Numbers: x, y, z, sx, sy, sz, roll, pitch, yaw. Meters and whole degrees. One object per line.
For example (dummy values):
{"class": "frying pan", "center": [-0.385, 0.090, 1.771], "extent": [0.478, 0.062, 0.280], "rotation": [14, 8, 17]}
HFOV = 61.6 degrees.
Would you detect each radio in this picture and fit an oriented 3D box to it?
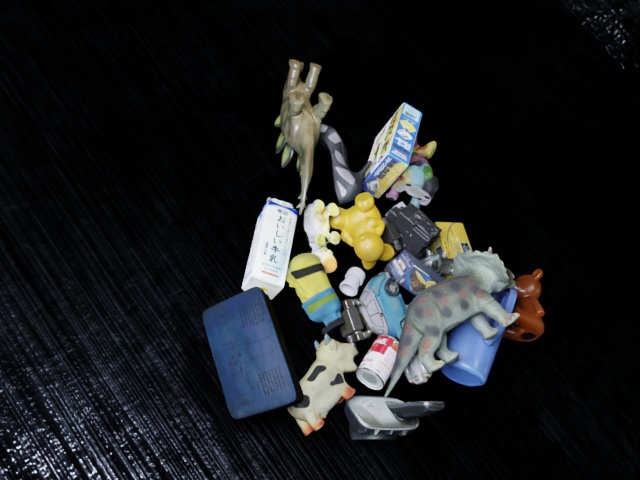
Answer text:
{"class": "radio", "center": [-0.131, 0.218, 1.023], "extent": [0.131, 0.073, 0.229], "rotation": [-22, 69, 0]}

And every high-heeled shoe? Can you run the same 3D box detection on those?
{"class": "high-heeled shoe", "center": [0.021, -0.203, 1.404], "extent": [0.249, 0.086, 0.145], "rotation": [38, 82, 19]}

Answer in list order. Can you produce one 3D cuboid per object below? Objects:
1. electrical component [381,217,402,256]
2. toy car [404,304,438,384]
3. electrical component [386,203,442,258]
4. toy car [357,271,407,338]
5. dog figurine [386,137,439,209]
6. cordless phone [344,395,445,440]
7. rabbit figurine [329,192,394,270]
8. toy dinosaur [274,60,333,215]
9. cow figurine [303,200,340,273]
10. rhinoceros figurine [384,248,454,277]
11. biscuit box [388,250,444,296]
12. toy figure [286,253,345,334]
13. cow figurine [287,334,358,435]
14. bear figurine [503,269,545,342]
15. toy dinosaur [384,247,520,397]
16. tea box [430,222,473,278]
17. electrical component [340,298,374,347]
{"class": "electrical component", "center": [0.172, -0.009, 1.335], "extent": [0.021, 0.063, 0.094], "rotation": [-18, 72, -24]}
{"class": "toy car", "center": [0.226, 0.231, 1.238], "extent": [0.056, 0.073, 0.202], "rotation": [20, 55, -22]}
{"class": "electrical component", "center": [0.222, -0.022, 1.351], "extent": [0.134, 0.114, 0.058], "rotation": [42, 48, 19]}
{"class": "toy car", "center": [0.138, 0.159, 1.226], "extent": [0.103, 0.109, 0.161], "rotation": [-18, 83, -11]}
{"class": "dog figurine", "center": [0.264, -0.201, 1.452], "extent": [0.108, 0.191, 0.219], "rotation": [22, 70, -8]}
{"class": "cordless phone", "center": [0.146, 0.342, 1.062], "extent": [0.146, 0.184, 0.089], "rotation": [10, 63, -23]}
{"class": "rabbit figurine", "center": [0.105, -0.002, 1.270], "extent": [0.173, 0.122, 0.162], "rotation": [-105, 169, -59]}
{"class": "toy dinosaur", "center": [-0.046, -0.278, 1.303], "extent": [0.105, 0.198, 0.472], "rotation": [9, 49, -14]}
{"class": "cow figurine", "center": [-0.004, -0.003, 1.250], "extent": [0.068, 0.098, 0.167], "rotation": [4, 80, -31]}
{"class": "rhinoceros figurine", "center": [0.246, 0.071, 1.309], "extent": [0.190, 0.112, 0.073], "rotation": [0, 35, -20]}
{"class": "biscuit box", "center": [0.246, 0.103, 1.244], "extent": [0.202, 0.059, 0.063], "rotation": [34, 20, -33]}
{"class": "toy figure", "center": [-0.007, 0.114, 1.173], "extent": [0.089, 0.082, 0.180], "rotation": [-32, 77, -8]}
{"class": "cow figurine", "center": [0.006, 0.280, 1.089], "extent": [0.195, 0.085, 0.127], "rotation": [-38, 86, -33]}
{"class": "bear figurine", "center": [0.526, 0.162, 1.413], "extent": [0.132, 0.120, 0.196], "rotation": [19, 54, -13]}
{"class": "toy dinosaur", "center": [0.270, 0.154, 1.152], "extent": [0.405, 0.131, 0.192], "rotation": [-27, 67, -9]}
{"class": "tea box", "center": [0.347, 0.041, 1.418], "extent": [0.098, 0.068, 0.170], "rotation": [-1, 62, -28]}
{"class": "electrical component", "center": [0.077, 0.180, 1.183], "extent": [0.045, 0.078, 0.102], "rotation": [-11, 65, -27]}
